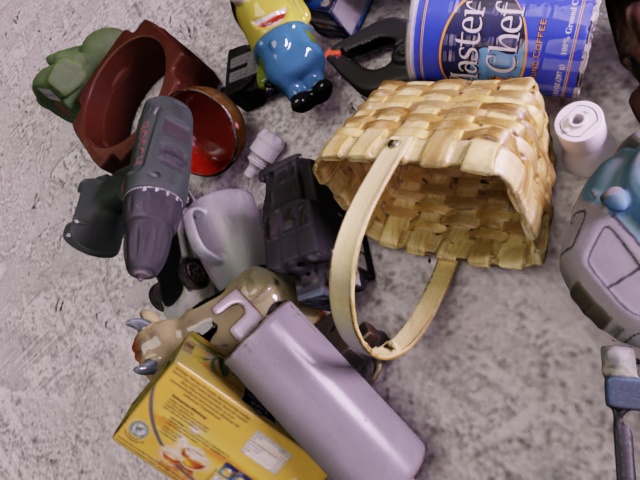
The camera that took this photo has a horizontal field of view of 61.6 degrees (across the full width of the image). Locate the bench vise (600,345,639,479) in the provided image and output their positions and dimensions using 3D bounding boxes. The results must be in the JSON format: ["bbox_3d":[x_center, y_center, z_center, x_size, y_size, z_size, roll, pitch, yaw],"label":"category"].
[{"bbox_3d":[0.212,0.184,0.314,0.224,0.128,0.240,-6,75,30],"label":"bench vise"}]

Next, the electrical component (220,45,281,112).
[{"bbox_3d":[-0.096,-0.212,0.701,0.119,0.047,0.075,-6,70,31],"label":"electrical component"}]

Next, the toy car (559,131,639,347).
[{"bbox_3d":[0.221,0.018,0.364,0.103,0.109,0.162,-28,67,8],"label":"toy car"}]

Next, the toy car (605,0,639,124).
[{"bbox_3d":[0.259,-0.120,0.404,0.053,0.089,0.202,-16,67,26],"label":"toy car"}]

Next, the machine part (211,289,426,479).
[{"bbox_3d":[0.004,0.135,0.450,0.079,0.079,0.243,-45,84,13],"label":"machine part"}]

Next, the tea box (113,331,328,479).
[{"bbox_3d":[-0.083,0.175,0.485,0.169,0.068,0.098,40,99,-8],"label":"tea box"}]

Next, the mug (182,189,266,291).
[{"bbox_3d":[-0.103,0.004,0.599,0.081,0.109,0.107,-27,74,17],"label":"mug"}]

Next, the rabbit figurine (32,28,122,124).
[{"bbox_3d":[-0.383,-0.277,0.898,0.159,0.121,0.170,10,61,43],"label":"rabbit figurine"}]

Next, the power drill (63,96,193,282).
[{"bbox_3d":[-0.222,-0.042,0.618,0.207,0.086,0.232,-27,50,48],"label":"power drill"}]

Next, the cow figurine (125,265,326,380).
[{"bbox_3d":[-0.107,0.094,0.552,0.195,0.127,0.085,-33,55,18],"label":"cow figurine"}]

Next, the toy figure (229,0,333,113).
[{"bbox_3d":[-0.049,-0.230,0.615,0.180,0.082,0.089,63,156,4],"label":"toy figure"}]

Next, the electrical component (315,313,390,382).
[{"bbox_3d":[0.017,0.114,0.516,0.102,0.045,0.078,-44,27,10],"label":"electrical component"}]

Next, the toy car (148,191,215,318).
[{"bbox_3d":[-0.182,0.011,0.677,0.073,0.056,0.202,-36,56,26],"label":"toy car"}]

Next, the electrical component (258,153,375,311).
[{"bbox_3d":[-0.001,-0.002,0.522,0.058,0.114,0.134,-23,61,28],"label":"electrical component"}]

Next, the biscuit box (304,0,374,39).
[{"bbox_3d":[0.048,-0.346,0.643,0.063,0.059,0.202,24,88,37],"label":"biscuit box"}]

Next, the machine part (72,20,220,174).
[{"bbox_3d":[-0.252,-0.196,0.777,0.201,0.087,0.202,-51,55,9],"label":"machine part"}]
